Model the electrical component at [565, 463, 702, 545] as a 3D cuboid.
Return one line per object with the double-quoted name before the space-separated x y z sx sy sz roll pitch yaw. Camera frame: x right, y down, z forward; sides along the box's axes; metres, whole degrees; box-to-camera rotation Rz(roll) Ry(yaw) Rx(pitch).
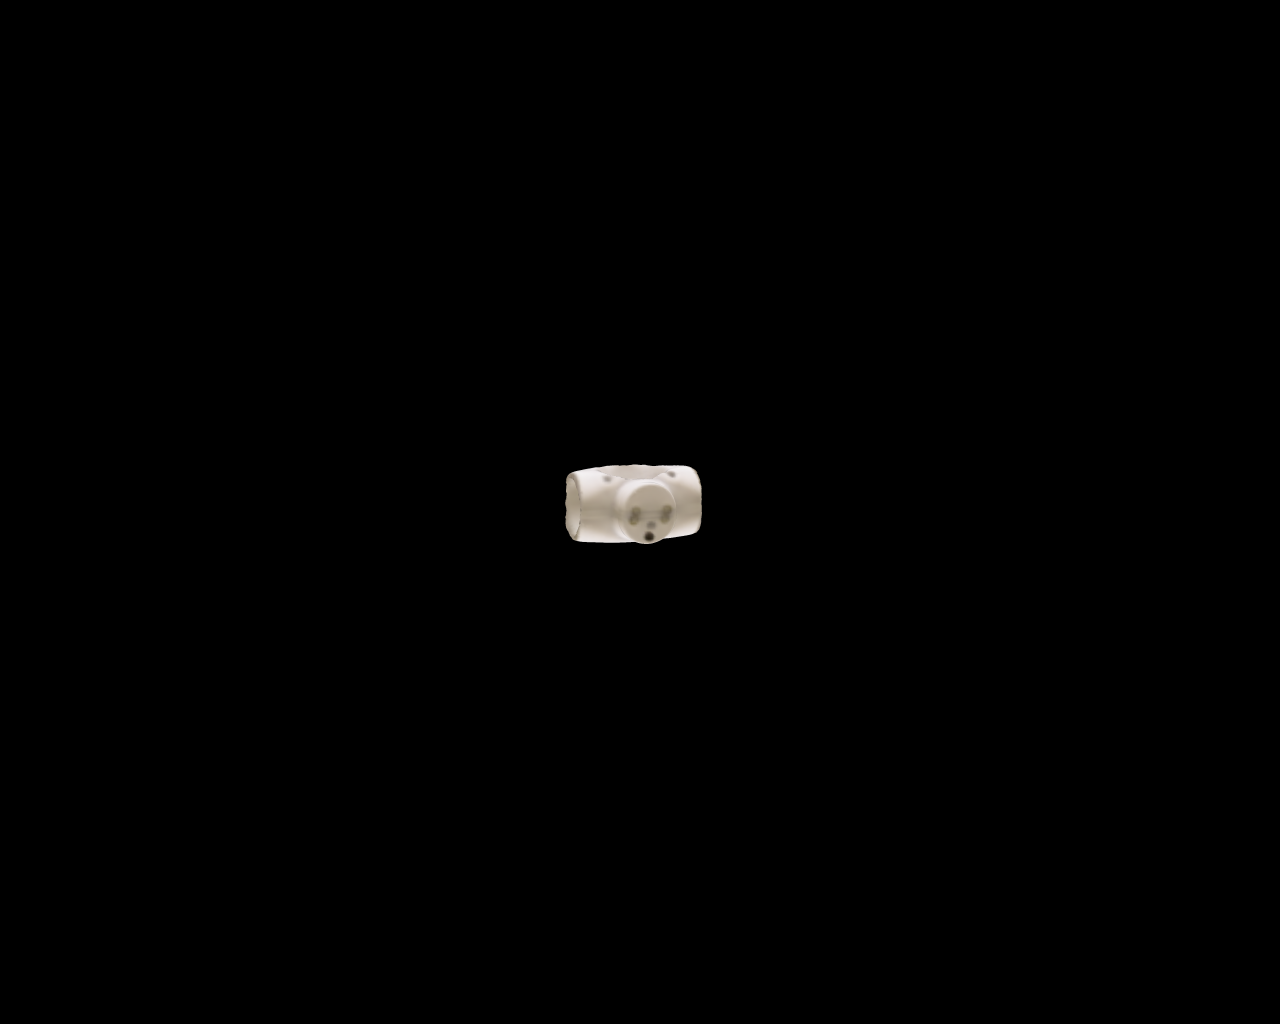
"electrical component" 0.001 -0.003 0.650 0.077 0.044 0.079 -3 12 -16
